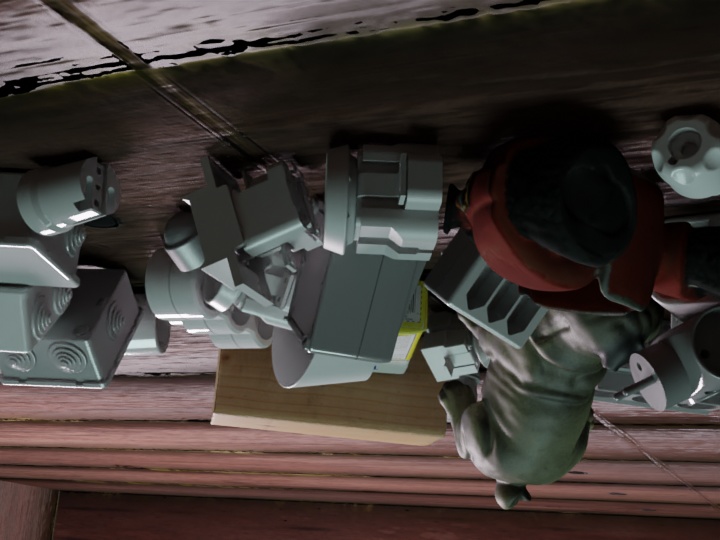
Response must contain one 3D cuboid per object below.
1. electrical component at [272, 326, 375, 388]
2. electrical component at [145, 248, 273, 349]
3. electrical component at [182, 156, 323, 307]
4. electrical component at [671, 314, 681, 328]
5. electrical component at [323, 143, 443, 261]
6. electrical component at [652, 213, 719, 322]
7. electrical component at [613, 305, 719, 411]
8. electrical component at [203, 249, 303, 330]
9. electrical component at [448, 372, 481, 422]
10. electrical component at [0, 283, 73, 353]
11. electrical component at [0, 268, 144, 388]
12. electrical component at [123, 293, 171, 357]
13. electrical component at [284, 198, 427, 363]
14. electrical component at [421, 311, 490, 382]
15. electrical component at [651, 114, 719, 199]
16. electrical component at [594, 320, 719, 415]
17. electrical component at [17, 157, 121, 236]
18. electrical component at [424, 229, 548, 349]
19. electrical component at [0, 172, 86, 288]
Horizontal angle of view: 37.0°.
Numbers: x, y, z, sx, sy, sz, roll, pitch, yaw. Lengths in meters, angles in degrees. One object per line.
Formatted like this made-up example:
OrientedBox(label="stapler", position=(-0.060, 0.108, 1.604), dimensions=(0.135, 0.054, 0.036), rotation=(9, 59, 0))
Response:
OrientedBox(label="electrical component", position=(-0.021, 0.030, 0.723), dimensions=(0.064, 0.099, 0.099), rotation=(2, 164, -13))
OrientedBox(label="electrical component", position=(-0.122, 0.022, 0.801), dimensions=(0.074, 0.052, 0.138), rotation=(-2, 162, 21))
OrientedBox(label="electrical component", position=(-0.057, -0.026, 0.595), dimensions=(0.064, 0.081, 0.042), rotation=(-23, 158, 10))
OrientedBox(label="electrical component", position=(0.278, 0.046, 0.771), dimensions=(0.095, 0.053, 0.059), rotation=(-4, 161, 28))
OrientedBox(label="electrical component", position=(0.010, -0.036, 0.563), dimensions=(0.057, 0.058, 0.078), rotation=(2, 163, -3))
OrientedBox(label="electrical component", position=(0.224, 0.000, 0.629), dimensions=(0.095, 0.053, 0.059), rotation=(-6, 160, 32))
OrientedBox(label="electrical component", position=(0.185, 0.058, 0.625), dimensions=(0.079, 0.044, 0.077), rotation=(-23, 167, -10))
OrientedBox(label="electrical component", position=(-0.068, 0.004, 0.711), dimensions=(0.057, 0.058, 0.078), rotation=(17, -176, -23))
OrientedBox(label="electrical component", position=(0.082, 0.124, 1.089), dimensions=(0.080, 0.051, 0.080), rotation=(4, 163, 1))
OrientedBox(label="electrical component", position=(-0.258, 0.018, 0.753), dimensions=(0.100, 0.048, 0.099), rotation=(3, -157, 4))
OrientedBox(label="electrical component", position=(-0.224, 0.041, 0.820), dimensions=(0.100, 0.099, 0.048), rotation=(1, 129, 12))
OrientedBox(label="electrical component", position=(-0.187, 0.045, 0.896), dimensions=(0.047, 0.055, 0.055), rotation=(-1, 163, 5))
OrientedBox(label="electrical component", position=(0.000, 0.000, 0.635), dimensions=(0.061, 0.096, 0.062), rotation=(10, -168, -19))
OrientedBox(label="electrical component", position=(0.085, 0.058, 0.864), dimensions=(0.055, 0.066, 0.048), rotation=(-13, 123, 25))
OrientedBox(label="electrical component", position=(0.163, -0.050, 0.514), dimensions=(0.035, 0.035, 0.061), rotation=(-5, 163, 30))
OrientedBox(label="electrical component", position=(0.237, 0.076, 0.867), dimensions=(0.121, 0.063, 0.078), rotation=(9, 163, -13))
OrientedBox(label="electrical component", position=(-0.167, -0.043, 0.619), dimensions=(0.046, 0.040, 0.040), rotation=(-11, 158, 27))
OrientedBox(label="electrical component", position=(0.076, 0.004, 0.688), dimensions=(0.066, 0.047, 0.077), rotation=(31, -175, -28))
OrientedBox(label="electrical component", position=(-0.228, -0.026, 0.673), dimensions=(0.100, 0.048, 0.099), rotation=(3, 163, 5))
